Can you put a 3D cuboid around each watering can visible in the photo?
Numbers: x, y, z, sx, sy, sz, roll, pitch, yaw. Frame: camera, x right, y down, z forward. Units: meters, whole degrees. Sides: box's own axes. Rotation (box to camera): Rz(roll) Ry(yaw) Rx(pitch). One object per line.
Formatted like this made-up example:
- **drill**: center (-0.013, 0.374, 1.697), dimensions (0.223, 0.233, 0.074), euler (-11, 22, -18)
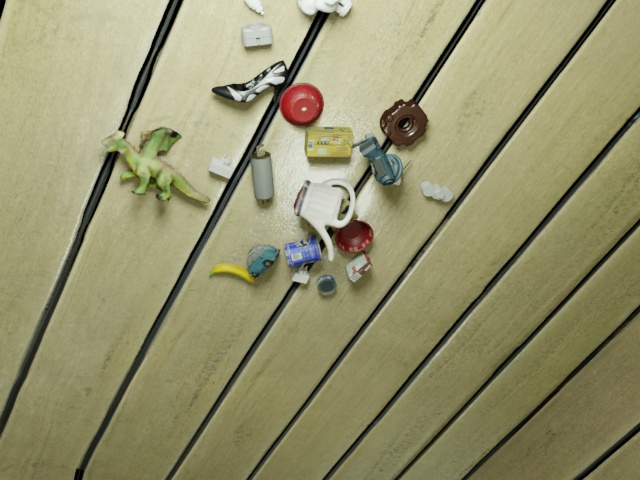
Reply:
- **watering can**: center (0.006, -0.097, 1.930), dimensions (0.224, 0.355, 0.102), euler (16, 152, 5)

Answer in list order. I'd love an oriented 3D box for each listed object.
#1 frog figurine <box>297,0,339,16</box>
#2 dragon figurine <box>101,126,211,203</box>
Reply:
- **frog figurine**: center (-0.005, -0.749, 1.577), dimensions (0.136, 0.163, 0.121), euler (-39, 120, 15)
- **dragon figurine**: center (-0.556, -0.275, 1.809), dimensions (0.409, 0.124, 0.239), euler (10, 112, -29)
